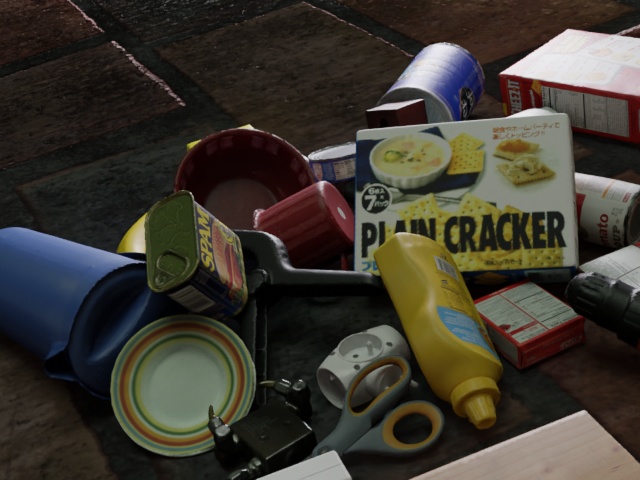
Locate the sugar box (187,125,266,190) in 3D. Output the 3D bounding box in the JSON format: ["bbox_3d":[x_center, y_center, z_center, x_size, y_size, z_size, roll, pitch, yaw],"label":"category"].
[{"bbox_3d":[-0.095,-0.085,1.326,0.093,0.048,0.176,-21,30,-16],"label":"sugar box"}]

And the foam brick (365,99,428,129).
[{"bbox_3d":[0.094,-0.121,1.253,0.051,0.078,0.053,-25,19,-39],"label":"foam brick"}]

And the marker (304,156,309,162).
[{"bbox_3d":[-0.035,-0.106,1.369,0.020,0.020,0.121,-26,34,-24],"label":"marker"}]

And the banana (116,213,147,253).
[{"bbox_3d":[-0.187,-0.004,1.238,0.070,0.037,0.197,15,38,9],"label":"banana"}]

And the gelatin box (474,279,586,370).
[{"bbox_3d":[0.188,0.076,0.979,0.073,0.030,0.089,-21,31,-19],"label":"gelatin box"}]

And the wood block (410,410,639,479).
[{"bbox_3d":[0.116,0.207,0.725,0.206,0.091,0.090,-19,31,-13],"label":"wood block"}]

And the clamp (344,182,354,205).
[{"bbox_3d":[0.102,-0.039,1.192,0.120,0.039,0.171,-20,29,-4],"label":"clamp"}]

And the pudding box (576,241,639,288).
[{"bbox_3d":[0.309,0.040,0.990,0.113,0.039,0.090,-22,34,-13],"label":"pudding box"}]

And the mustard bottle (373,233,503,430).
[{"bbox_3d":[0.111,0.083,0.927,0.058,0.096,0.192,-41,43,20],"label":"mustard bottle"}]

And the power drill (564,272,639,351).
[{"bbox_3d":[0.328,0.031,0.921,0.185,0.057,0.187,27,59,21],"label":"power drill"}]

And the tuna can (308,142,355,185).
[{"bbox_3d":[0.030,-0.094,1.290,0.086,0.034,0.086,-12,14,3],"label":"tuna can"}]

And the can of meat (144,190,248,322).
[{"bbox_3d":[-0.114,0.019,0.993,0.057,0.083,0.102,-26,50,20],"label":"can of meat"}]

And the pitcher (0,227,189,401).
[{"bbox_3d":[-0.245,0.058,1.068,0.243,0.149,0.145,17,83,44],"label":"pitcher"}]

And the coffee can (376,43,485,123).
[{"bbox_3d":[0.139,-0.173,1.340,0.103,0.103,0.140,5,34,25],"label":"coffee can"}]

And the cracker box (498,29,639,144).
[{"bbox_3d":[0.359,-0.193,1.331,0.214,0.072,0.163,18,41,41],"label":"cracker box"}]

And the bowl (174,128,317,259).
[{"bbox_3d":[-0.085,-0.043,1.200,0.162,0.055,0.162,4,65,-9],"label":"bowl"}]

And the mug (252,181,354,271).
[{"bbox_3d":[-0.007,0.001,1.097,0.082,0.093,0.117,-28,63,17],"label":"mug"}]

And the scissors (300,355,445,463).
[{"bbox_3d":[0.024,0.180,0.866,0.096,0.016,0.201,32,65,17],"label":"scissors"}]

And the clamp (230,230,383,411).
[{"bbox_3d":[-0.045,0.044,1.016,0.164,0.036,0.210,-39,48,-1],"label":"clamp"}]

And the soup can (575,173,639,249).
[{"bbox_3d":[0.280,-0.031,1.089,0.102,0.068,0.068,16,40,37],"label":"soup can"}]

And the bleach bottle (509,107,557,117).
[{"bbox_3d":[0.228,-0.089,1.212,0.103,0.068,0.250,11,34,26],"label":"bleach bottle"}]
